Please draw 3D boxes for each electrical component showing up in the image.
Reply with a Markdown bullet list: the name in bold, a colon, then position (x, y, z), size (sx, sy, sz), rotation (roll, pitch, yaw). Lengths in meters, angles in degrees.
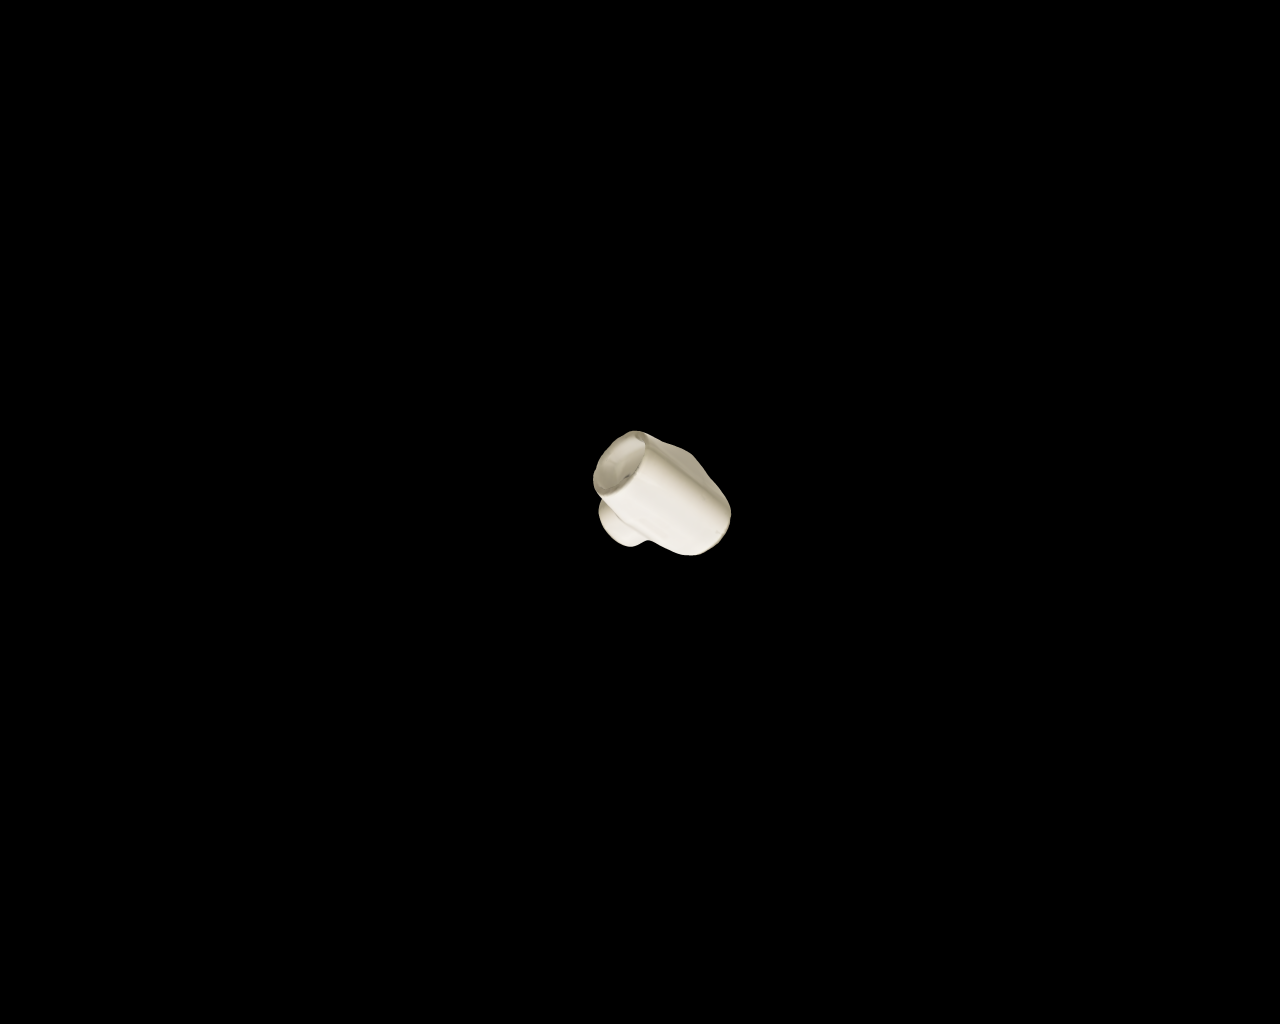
- **electrical component**: position (0.001, -0.003, 0.650), size (0.079, 0.043, 0.077), rotation (-30, -49, 31)
